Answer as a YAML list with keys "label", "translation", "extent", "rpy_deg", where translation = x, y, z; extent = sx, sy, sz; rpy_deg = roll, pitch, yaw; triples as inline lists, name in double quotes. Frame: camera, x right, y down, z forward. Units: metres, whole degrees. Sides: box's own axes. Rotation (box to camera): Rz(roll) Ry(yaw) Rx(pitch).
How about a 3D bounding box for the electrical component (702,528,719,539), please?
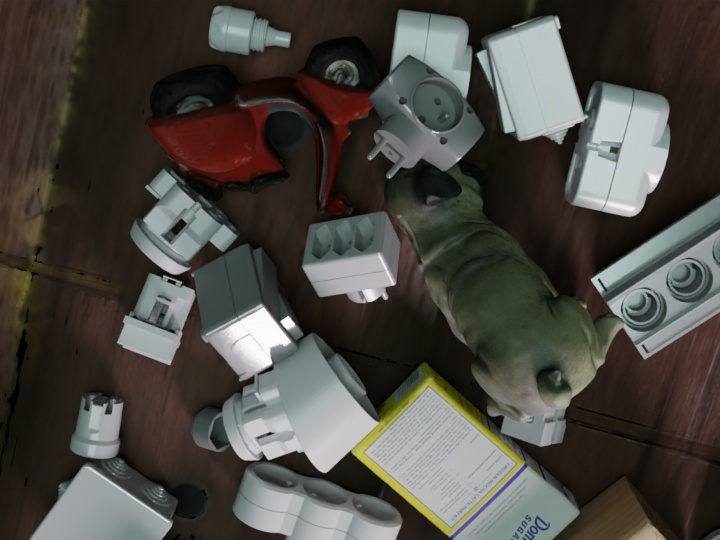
- label: "electrical component"
  translation: [0.324, 0.260, 0.906]
  extent: [0.080, 0.051, 0.080]
  rpy_deg: [0, 102, 1]

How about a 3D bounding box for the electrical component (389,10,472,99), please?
- label: "electrical component"
  translation: [0.052, -0.146, 0.821]
  extent: [0.059, 0.053, 0.095]
  rpy_deg: [8, 103, 0]

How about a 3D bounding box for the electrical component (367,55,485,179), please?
- label: "electrical component"
  translation: [0.037, -0.100, 0.770]
  extent: [0.077, 0.044, 0.079]
  rpy_deg: [43, 71, -8]

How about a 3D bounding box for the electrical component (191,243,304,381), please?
- label: "electrical component"
  translation: [-0.088, 0.026, 0.846]
  extent: [0.061, 0.096, 0.061]
  rpy_deg: [-28, 130, 7]

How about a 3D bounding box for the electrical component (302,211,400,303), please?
- label: "electrical component"
  translation: [0.000, 0.000, 0.856]
  extent: [0.066, 0.047, 0.076]
  rpy_deg: [-9, 136, 18]

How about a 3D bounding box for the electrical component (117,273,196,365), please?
- label: "electrical component"
  translation: [-0.160, 0.038, 0.860]
  extent: [0.042, 0.081, 0.063]
  rpy_deg: [23, 79, -4]

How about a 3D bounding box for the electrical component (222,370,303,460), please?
- label: "electrical component"
  translation: [-0.076, 0.122, 0.880]
  extent: [0.057, 0.058, 0.078]
  rpy_deg: [-21, 126, 10]

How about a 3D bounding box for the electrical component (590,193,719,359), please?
- label: "electrical component"
  translation: [0.251, 0.002, 0.845]
  extent: [0.121, 0.063, 0.078]
  rpy_deg: [-34, 100, 8]

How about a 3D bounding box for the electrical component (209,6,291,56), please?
- label: "electrical component"
  translation: [-0.084, -0.182, 0.827]
  extent: [0.061, 0.035, 0.035]
  rpy_deg: [10, 103, -3]

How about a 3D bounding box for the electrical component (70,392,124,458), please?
- label: "electrical component"
  translation: [-0.218, 0.129, 0.897]
  extent: [0.040, 0.040, 0.046]
  rpy_deg: [11, 96, -1]

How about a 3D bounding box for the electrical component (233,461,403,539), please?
- label: "electrical component"
  translation: [-0.041, 0.219, 0.905]
  extent: [0.138, 0.052, 0.073]
  rpy_deg: [19, 102, -3]

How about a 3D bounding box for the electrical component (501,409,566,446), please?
- label: "electrical component"
  translation: [0.146, 0.110, 0.876]
  extent: [0.048, 0.066, 0.055]
  rpy_deg: [16, 95, 33]

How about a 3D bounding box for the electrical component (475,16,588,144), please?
- label: "electrical component"
  translation: [0.129, -0.138, 0.817]
  extent: [0.061, 0.061, 0.096]
  rpy_deg: [-19, 101, 5]

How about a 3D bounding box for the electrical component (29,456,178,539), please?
- label: "electrical component"
  translation: [-0.214, 0.211, 0.909]
  extent: [0.100, 0.048, 0.099]
  rpy_deg: [36, 101, -6]

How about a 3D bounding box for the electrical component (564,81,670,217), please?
- label: "electrical component"
  translation: [0.201, -0.092, 0.830]
  extent: [0.059, 0.053, 0.095]
  rpy_deg: [12, 102, -1]

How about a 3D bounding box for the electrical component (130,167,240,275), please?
- label: "electrical component"
  translation: [-0.143, -0.034, 0.849]
  extent: [0.078, 0.058, 0.057]
  rpy_deg: [43, 97, -7]

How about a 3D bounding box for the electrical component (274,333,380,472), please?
- label: "electrical component"
  translation: [-0.031, 0.102, 0.856]
  extent: [0.064, 0.099, 0.099]
  rpy_deg: [-37, 99, 3]
